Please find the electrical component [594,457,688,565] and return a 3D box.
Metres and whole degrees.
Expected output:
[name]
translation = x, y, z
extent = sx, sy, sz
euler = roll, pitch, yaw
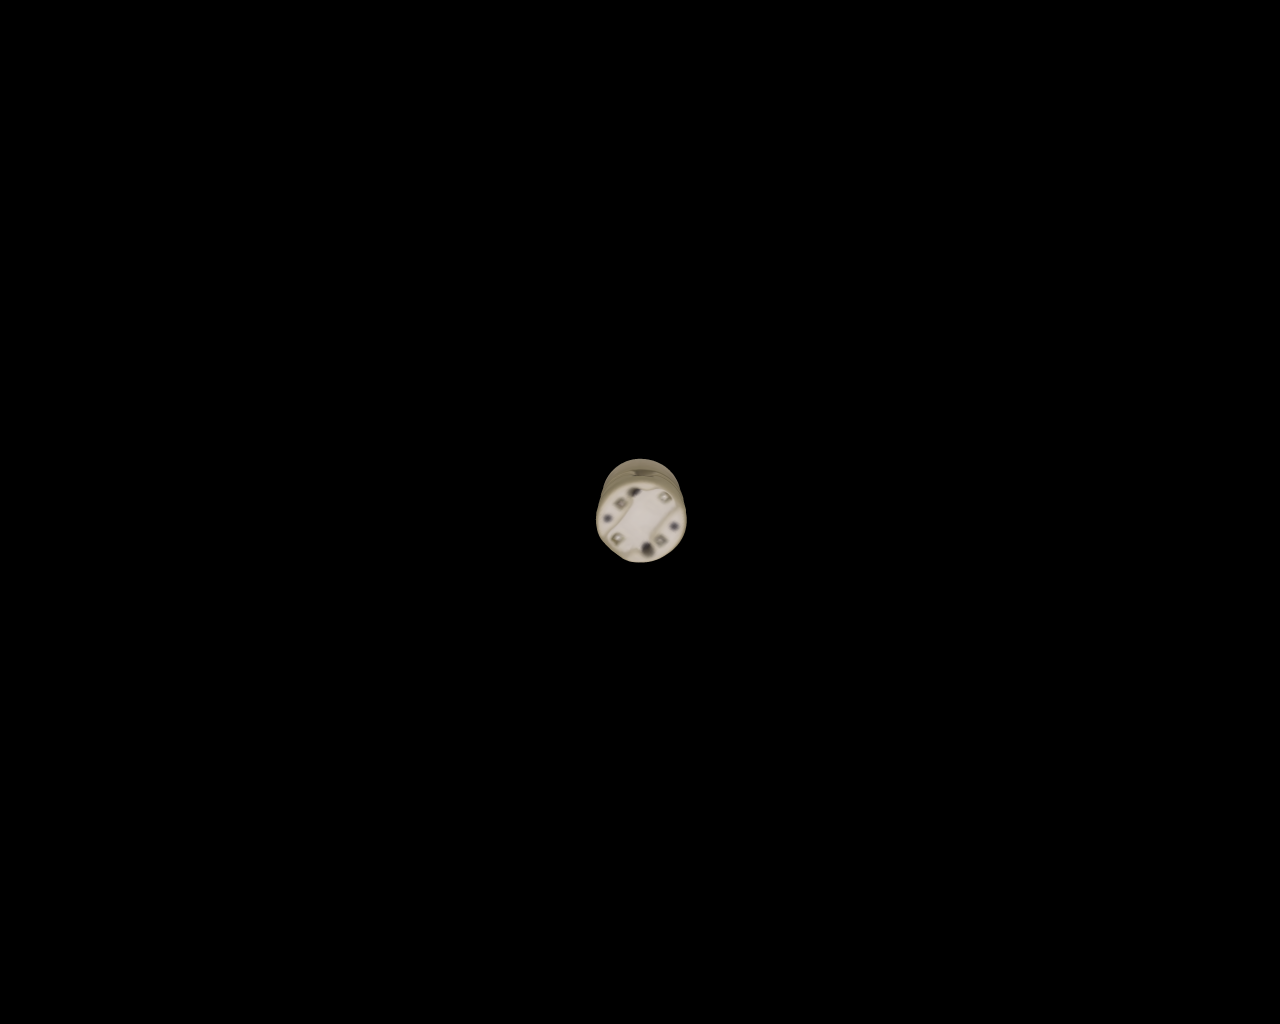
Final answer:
[electrical component]
translation = 0.001, -0.003, 0.650
extent = 0.055, 0.055, 0.047
euler = 0, 23, 0
